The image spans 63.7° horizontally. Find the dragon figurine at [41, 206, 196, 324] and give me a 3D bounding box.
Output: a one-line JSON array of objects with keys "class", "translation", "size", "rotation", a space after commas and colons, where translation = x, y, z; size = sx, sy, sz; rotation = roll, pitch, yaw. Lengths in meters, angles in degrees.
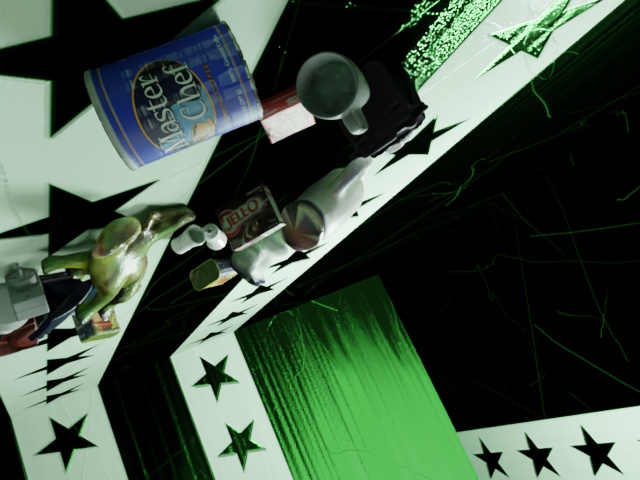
[{"class": "dragon figurine", "translation": [-0.319, 0.028, 0.916], "size": [0.243, 0.122, 0.409], "rotation": [-34, 177, -1]}]

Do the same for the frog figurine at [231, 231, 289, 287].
[{"class": "frog figurine", "translation": [-0.147, 0.026, 1.298], "size": [0.159, 0.124, 0.136], "rotation": [-62, 154, 1]}]

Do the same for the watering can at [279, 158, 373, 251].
[{"class": "watering can", "translation": [0.003, -0.056, 1.104], "size": [0.228, 0.104, 0.341], "rotation": [-42, 174, -33]}]
